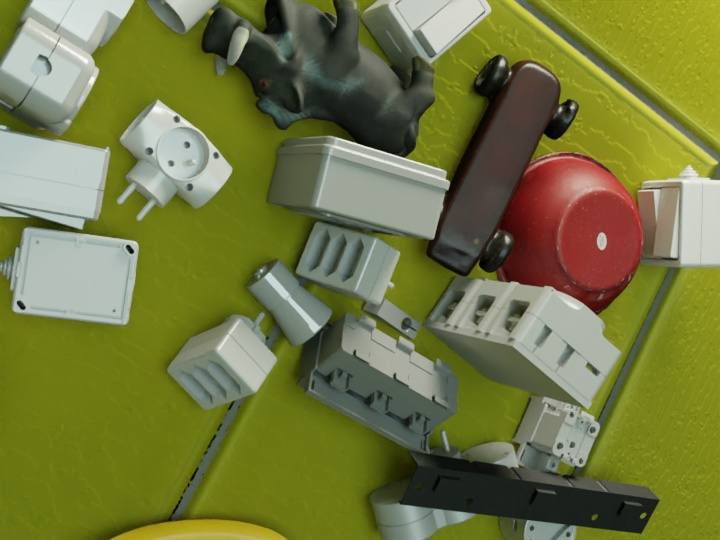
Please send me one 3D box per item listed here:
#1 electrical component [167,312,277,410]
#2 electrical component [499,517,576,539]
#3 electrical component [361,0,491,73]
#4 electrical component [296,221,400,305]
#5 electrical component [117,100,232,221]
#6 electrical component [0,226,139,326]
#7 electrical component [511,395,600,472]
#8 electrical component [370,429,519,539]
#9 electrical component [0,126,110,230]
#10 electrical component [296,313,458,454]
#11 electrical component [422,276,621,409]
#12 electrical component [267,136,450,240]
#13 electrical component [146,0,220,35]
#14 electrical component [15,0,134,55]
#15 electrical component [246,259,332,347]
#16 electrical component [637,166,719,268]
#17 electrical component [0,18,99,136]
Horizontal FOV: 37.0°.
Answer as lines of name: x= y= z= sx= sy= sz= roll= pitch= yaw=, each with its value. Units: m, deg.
electrical component: x=-0.099 y=0.061 z=0.838 sx=0.047 sy=0.066 sz=0.076 roll=50 pitch=44 yaw=-18
electrical component: x=0.158 y=0.229 z=0.967 sx=0.055 sy=0.047 sz=0.055 roll=-1 pitch=93 yaw=-24
electrical component: x=0.061 y=-0.217 z=0.894 sx=0.096 sy=0.061 sz=0.061 roll=-42 pitch=108 yaw=-17
electrical component: x=0.000 y=0.000 z=0.880 sx=0.077 sy=0.066 sz=0.047 roll=30 pitch=79 yaw=-52
electrical component: x=-0.150 y=-0.074 z=0.814 sx=0.077 sy=0.044 sz=0.079 roll=43 pitch=76 yaw=-20
electrical component: x=-0.215 y=0.003 z=0.784 sx=0.096 sy=0.061 sz=0.061 roll=8 pitch=89 yaw=-16
electrical component: x=0.177 y=0.145 z=0.963 sx=0.042 sy=0.064 sz=0.081 roll=28 pitch=81 yaw=-24
electrical component: x=0.072 y=0.175 z=0.922 sx=0.138 sy=0.052 sz=0.073 roll=-19 pitch=100 yaw=-22
electrical component: x=-0.235 y=-0.065 z=0.767 sx=0.096 sy=0.062 sz=0.061 roll=10 pitch=88 yaw=-24
electrical component: x=0.018 y=0.089 z=0.881 sx=0.121 sy=0.063 sz=0.078 roll=31 pitch=40 yaw=-22
electrical component: x=0.133 y=0.053 z=0.890 sx=0.089 sy=0.150 sz=0.061 roll=39 pitch=78 yaw=-21
electrical component: x=-0.004 y=-0.064 z=0.847 sx=0.109 sy=0.109 sz=0.056 roll=14 pitch=89 yaw=-24
electrical component: x=-0.121 y=-0.223 z=0.821 sx=0.043 sy=0.043 sz=0.081 roll=47 pitch=74 yaw=-19
electrical component: x=-0.199 y=-0.202 z=0.781 sx=0.059 sy=0.054 sz=0.095 roll=31 pitch=80 yaw=-22
electrical component: x=-0.059 y=0.024 z=0.863 sx=0.044 sy=0.044 sz=0.065 roll=-45 pitch=104 yaw=-16
electrical component: x=0.300 y=-0.050 z=1.010 sx=0.061 sy=0.062 sz=0.096 roll=0 pitch=93 yaw=-24
electrical component: x=-0.223 y=-0.132 z=0.751 sx=0.059 sy=0.095 sz=0.053 roll=31 pitch=80 yaw=-22
